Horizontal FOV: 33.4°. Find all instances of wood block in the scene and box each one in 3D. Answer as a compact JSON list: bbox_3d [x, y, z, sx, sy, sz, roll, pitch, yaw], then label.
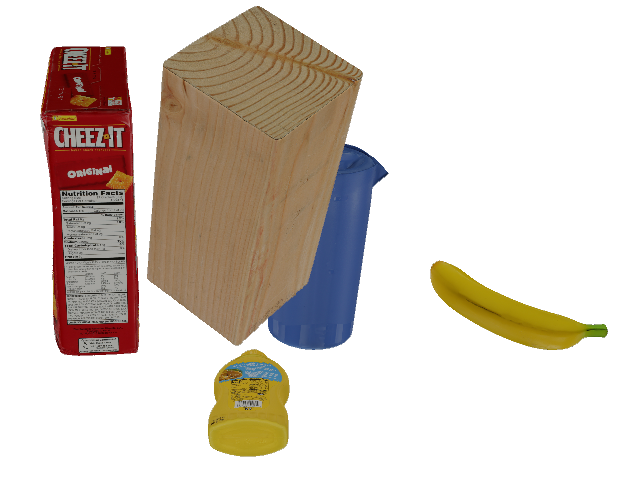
[{"bbox_3d":[-0.050,-0.037,0.715,0.091,0.206,0.090,35,52,18],"label":"wood block"}]

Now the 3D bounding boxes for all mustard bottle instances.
[{"bbox_3d":[-0.088,0.194,1.347,0.096,0.058,0.191,-2,26,0],"label":"mustard bottle"}]

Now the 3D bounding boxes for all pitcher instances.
[{"bbox_3d":[-0.017,0.006,1.306,0.149,0.243,0.144,16,24,28],"label":"pitcher"}]

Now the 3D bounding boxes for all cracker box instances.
[{"bbox_3d":[-0.191,-0.036,0.889,0.072,0.214,0.164,-2,27,-11],"label":"cracker box"}]

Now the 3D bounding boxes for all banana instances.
[{"bbox_3d":[0.167,0.064,1.009,0.198,0.037,0.069,25,17,38],"label":"banana"}]
